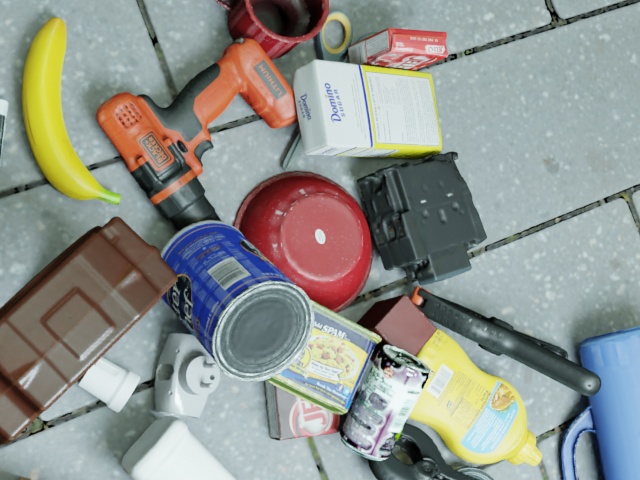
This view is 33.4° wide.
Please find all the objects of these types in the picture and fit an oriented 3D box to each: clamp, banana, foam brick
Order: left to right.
[{"bbox_3d":[-0.256,-0.120,1.042,0.069,0.037,0.198,-16,88,-40],"label":"banana"},{"bbox_3d":[0.074,0.095,1.114,0.051,0.078,0.053,-44,98,-21],"label":"foam brick"},{"bbox_3d":[0.115,0.242,1.092,0.120,0.039,0.171,-15,58,-41],"label":"clamp"},{"bbox_3d":[0.194,0.105,1.153,0.210,0.164,0.036,25,93,6],"label":"clamp"}]

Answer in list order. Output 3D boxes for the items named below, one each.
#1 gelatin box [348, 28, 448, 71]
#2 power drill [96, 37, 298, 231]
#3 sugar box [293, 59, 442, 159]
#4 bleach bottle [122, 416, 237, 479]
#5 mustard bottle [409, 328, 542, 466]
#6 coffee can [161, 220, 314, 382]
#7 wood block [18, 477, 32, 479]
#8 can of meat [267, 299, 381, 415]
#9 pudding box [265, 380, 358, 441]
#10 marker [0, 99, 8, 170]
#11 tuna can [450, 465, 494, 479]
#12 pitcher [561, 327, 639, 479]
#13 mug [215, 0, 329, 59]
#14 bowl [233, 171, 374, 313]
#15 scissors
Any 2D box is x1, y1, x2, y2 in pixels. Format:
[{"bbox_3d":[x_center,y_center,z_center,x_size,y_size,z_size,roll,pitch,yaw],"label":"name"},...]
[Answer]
[{"bbox_3d":[0.083,-0.202,1.147,0.073,0.089,0.030,-1,86,-29],"label":"gelatin box"},{"bbox_3d":[-0.107,-0.104,1.086,0.187,0.057,0.184,-40,102,-24],"label":"power drill"},{"bbox_3d":[0.053,-0.136,1.137,0.175,0.048,0.093,-1,80,-40],"label":"sugar box"},{"bbox_3d":[-0.073,0.272,1.008,0.250,0.103,0.068,44,73,-9],"label":"bleach bottle"},{"bbox_3d":[0.163,0.184,1.144,0.191,0.058,0.096,37,75,-12],"label":"mustard bottle"},{"bbox_3d":[-0.083,0.055,1.005,0.102,0.140,0.103,-14,121,-26],"label":"coffee can"},{"bbox_3d":[-0.191,0.297,0.963,0.206,0.090,0.090,28,71,-15],"label":"wood block"},{"bbox_3d":[-0.003,0.114,1.046,0.102,0.058,0.084,28,75,-15],"label":"can of meat"},{"bbox_3d":[-0.010,0.144,1.091,0.089,0.039,0.113,-4,82,-23],"label":"pudding box"},{"bbox_3d":[-0.313,-0.075,1.018,0.020,0.020,0.121,7,78,-21],"label":"marker"},{"bbox_3d":[0.153,0.284,1.136,0.086,0.034,0.086,4,79,-22],"label":"tuna can"},{"bbox_3d":[0.357,0.222,1.189,0.148,0.145,0.243,-6,79,-35],"label":"pitcher"},{"bbox_3d":[-0.059,-0.243,1.117,0.117,0.082,0.093,17,75,-19],"label":"mug"},{"bbox_3d":[-0.007,0.001,1.110,0.161,0.055,0.162,4,79,-21],"label":"bowl"},{"bbox_3d":[-0.002,-0.173,1.163,0.201,0.016,0.096,-45,101,-24],"label":"scissors"}]
